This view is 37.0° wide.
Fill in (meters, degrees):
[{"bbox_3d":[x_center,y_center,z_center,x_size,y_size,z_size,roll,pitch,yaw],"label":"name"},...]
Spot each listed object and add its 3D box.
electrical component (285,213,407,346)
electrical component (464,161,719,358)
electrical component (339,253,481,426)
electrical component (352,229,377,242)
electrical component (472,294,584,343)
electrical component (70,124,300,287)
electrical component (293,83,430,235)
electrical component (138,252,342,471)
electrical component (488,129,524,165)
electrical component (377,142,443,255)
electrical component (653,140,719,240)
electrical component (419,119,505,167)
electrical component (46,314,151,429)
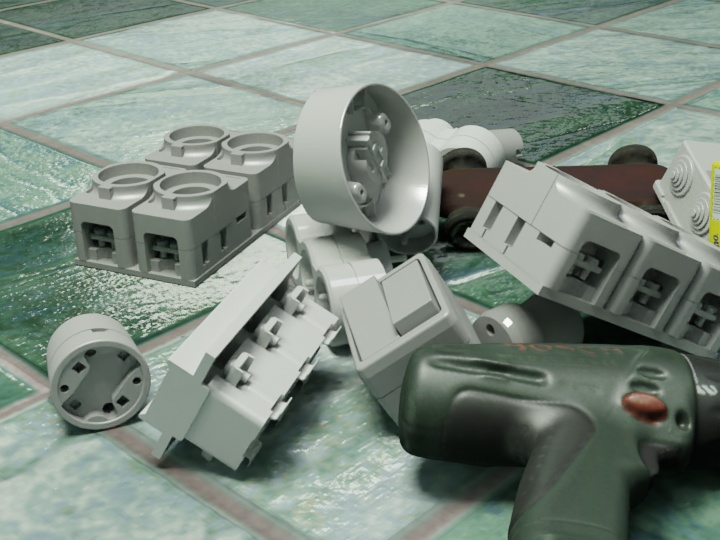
[{"bbox_3d":[0.000,0.000,0.727,0.074,0.052,0.138,-8,27,-14],"label":"electrical component"},{"bbox_3d":[0.154,-0.009,0.652,0.150,0.061,0.089,20,14,-31],"label":"electrical component"},{"bbox_3d":[0.028,0.035,0.619,0.062,0.061,0.096,-33,26,7],"label":"electrical component"},{"bbox_3d":[-0.008,-0.053,0.846,0.079,0.044,0.077,12,29,25],"label":"electrical component"},{"bbox_3d":[0.101,0.039,0.651,0.055,0.045,0.045,-19,31,-31],"label":"electrical component"},{"bbox_3d":[-0.129,-0.061,0.849,0.105,0.060,0.186,10,28,22],"label":"electrical component"},{"bbox_3d":[0.000,-0.074,0.709,0.064,0.099,0.099,4,26,25],"label":"electrical component"},{"bbox_3d":[-0.062,0.052,0.602,0.063,0.078,0.121,33,31,2],"label":"electrical component"},{"bbox_3d":[0.117,-0.107,0.959,0.046,0.040,0.040,-11,27,-30],"label":"electrical component"},{"bbox_3d":[0.019,-0.056,0.779,0.079,0.044,0.077,11,49,-4],"label":"electrical component"},{"bbox_3d":[0.271,-0.046,0.768,0.100,0.048,0.099,4,44,-16],"label":"electrical component"},{"bbox_3d":[0.061,-0.107,0.932,0.138,0.052,0.073,12,38,27],"label":"electrical component"},{"bbox_3d":[-0.152,0.056,0.618,0.055,0.055,0.047,-11,24,-19],"label":"electrical component"}]
